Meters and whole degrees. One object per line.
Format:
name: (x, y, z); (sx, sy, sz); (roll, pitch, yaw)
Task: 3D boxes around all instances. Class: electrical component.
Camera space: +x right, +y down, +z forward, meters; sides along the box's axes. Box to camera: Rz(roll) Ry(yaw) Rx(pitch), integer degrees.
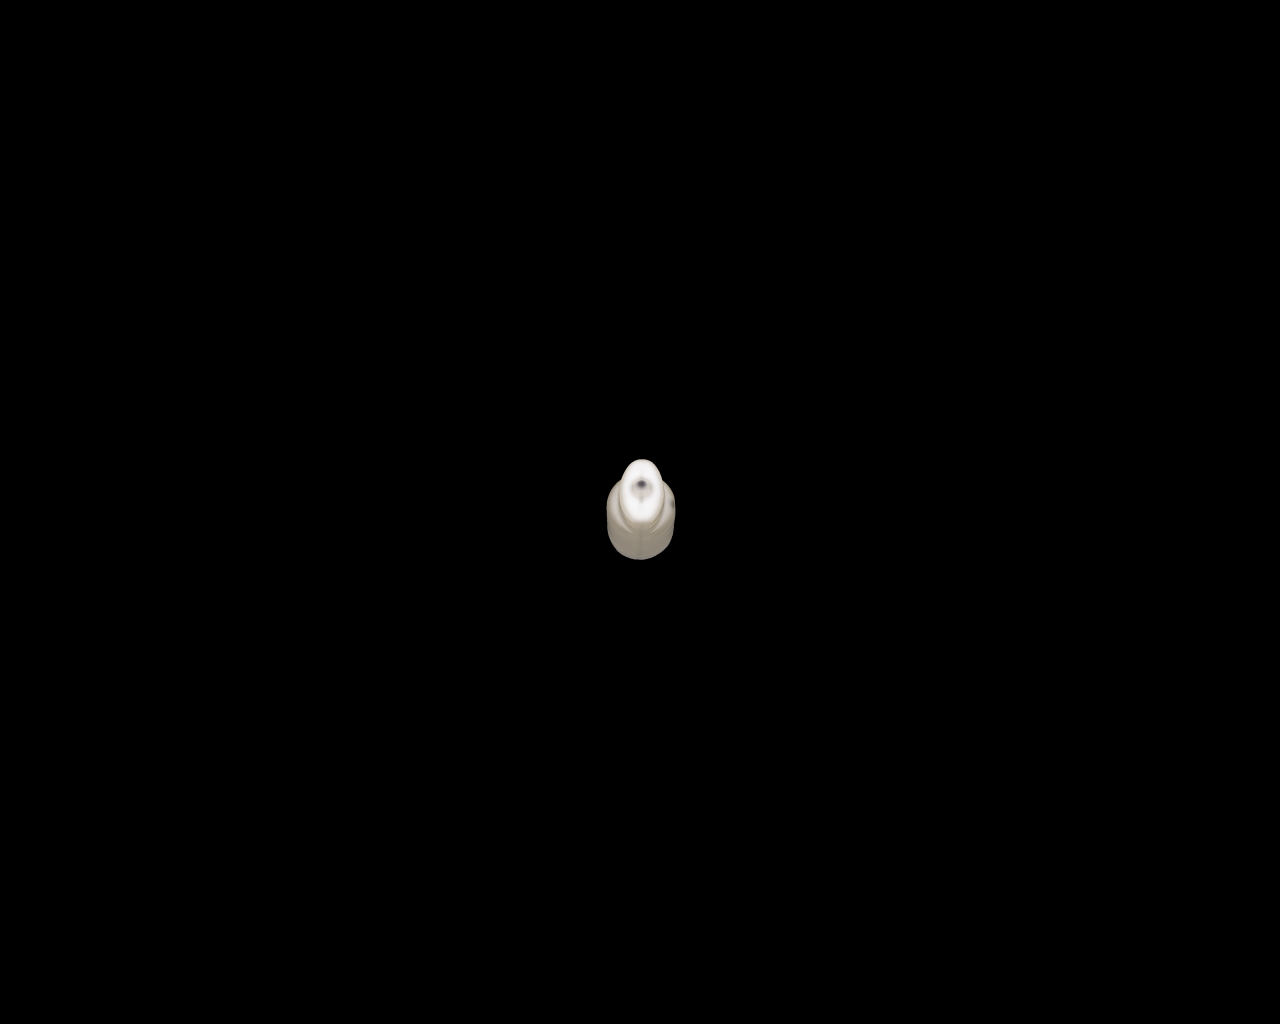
electrical component: (0.001, -0.003, 0.650); (0.043, 0.043, 0.080); (0, -21, 0)
